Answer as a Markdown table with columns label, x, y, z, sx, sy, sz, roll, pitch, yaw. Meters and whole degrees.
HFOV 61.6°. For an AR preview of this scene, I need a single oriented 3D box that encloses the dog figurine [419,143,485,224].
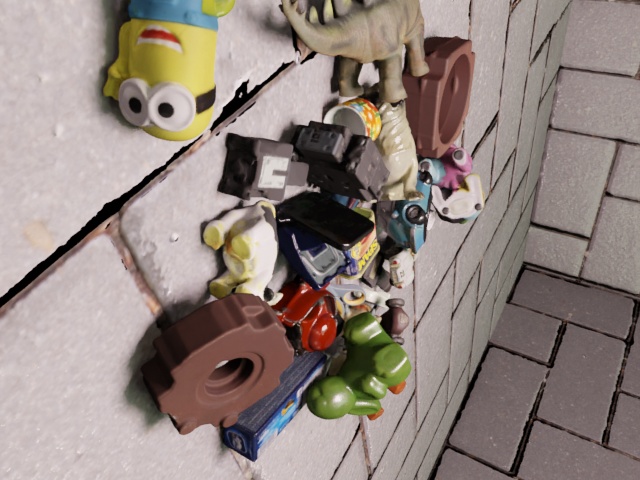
| label | x | y | z | sx | sy | sz | roll | pitch | yaw |
| --- | --- | --- | --- | --- | --- | --- | --- | --- | --- |
| dog figurine | 0.286 | -0.136 | 1.170 | 0.191 | 0.108 | 0.219 | 67 | 17 | -3 |

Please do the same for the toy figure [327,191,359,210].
| label | x | y | z | sx | sy | sz | roll | pitch | yaw |
| --- | --- | --- | --- | --- | --- | --- | --- | --- | --- |
| toy figure | 0.034 | -0.054 | 0.835 | 0.064 | 0.058 | 0.154 | -117 | -142 | -75 |

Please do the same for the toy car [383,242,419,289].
| label | x | y | z | sx | sy | sz | roll | pitch | yaw |
| --- | --- | --- | --- | --- | --- | --- | --- | --- | --- |
| toy car | 0.172 | 0.029 | 1.109 | 0.202 | 0.056 | 0.073 | -59 | 139 | -62 |

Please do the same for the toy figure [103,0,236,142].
| label | x | y | z | sx | sy | sz | roll | pitch | yaw |
| --- | --- | --- | --- | --- | --- | --- | --- | --- | --- |
| toy figure | -0.121 | -0.174 | 0.458 | 0.089 | 0.082 | 0.180 | -14 | 115 | -57 |

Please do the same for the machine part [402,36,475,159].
| label | x | y | z | sx | sy | sz | roll | pitch | yaw |
| --- | --- | --- | --- | --- | --- | --- | --- | --- | --- |
| machine part | 0.224 | -0.278 | 1.042 | 0.201 | 0.087 | 0.200 | -46 | 144 | -44 |

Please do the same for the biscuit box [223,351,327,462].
| label | x | y | z | sx | sy | sz | roll | pitch | yaw |
| --- | --- | --- | --- | --- | --- | --- | --- | --- | --- |
| biscuit box | -0.065 | 0.246 | 0.839 | 0.203 | 0.063 | 0.059 | -37 | 138 | -48 |

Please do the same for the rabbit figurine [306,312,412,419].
| label | x | y | z | sx | sy | sz | roll | pitch | yaw |
| --- | --- | --- | --- | --- | --- | --- | --- | --- | --- |
| rabbit figurine | 0.051 | 0.222 | 0.871 | 0.170 | 0.121 | 0.159 | -36 | 147 | -9 |

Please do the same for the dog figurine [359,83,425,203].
| label | x | y | z | sx | sy | sz | roll | pitch | yaw |
| --- | --- | --- | --- | --- | --- | --- | --- | --- | --- |
| dog figurine | 0.116 | -0.160 | 0.914 | 0.172 | 0.121 | 0.190 | -142 | -131 | -84 |

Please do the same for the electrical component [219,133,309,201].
| label | x | y | z | sx | sy | sz | roll | pitch | yaw |
| --- | --- | --- | --- | --- | --- | --- | --- | --- | --- |
| electrical component | -0.064 | -0.087 | 0.654 | 0.119 | 0.048 | 0.074 | -15 | 119 | -60 |

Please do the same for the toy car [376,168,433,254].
| label | x | y | z | sx | sy | sz | roll | pitch | yaw |
| --- | --- | --- | --- | --- | --- | --- | --- | --- | --- |
| toy car | 0.159 | -0.061 | 1.029 | 0.109 | 0.103 | 0.161 | 67 | 32 | -62 |

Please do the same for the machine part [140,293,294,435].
| label | x | y | z | sx | sy | sz | roll | pitch | yaw |
| --- | --- | --- | --- | --- | --- | --- | --- | --- | --- |
| machine part | -0.112 | 0.145 | 0.622 | 0.179 | 0.056 | 0.179 | -23 | 137 | -24 |

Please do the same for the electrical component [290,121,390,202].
| label | x | y | z | sx | sy | sz | roll | pitch | yaw |
| --- | --- | --- | --- | --- | --- | --- | --- | --- | --- |
| electrical component | 0.021 | -0.107 | 0.729 | 0.134 | 0.115 | 0.058 | 40 | 66 | -59 |

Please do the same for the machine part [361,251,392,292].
| label | x | y | z | sx | sy | sz | roll | pitch | yaw |
| --- | --- | --- | --- | --- | --- | --- | --- | --- | --- |
| machine part | 0.119 | 0.066 | 1.109 | 0.138 | 0.039 | 0.084 | 40 | 62 | -59 |

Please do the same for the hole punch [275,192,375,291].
| label | x | y | z | sx | sy | sz | roll | pitch | yaw |
| --- | --- | --- | --- | --- | --- | --- | --- | --- | --- |
| hole punch | -0.002 | -0.002 | 0.757 | 0.142 | 0.116 | 0.092 | -34 | 153 | -52 |

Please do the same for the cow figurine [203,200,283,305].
| label | x | y | z | sx | sy | sz | roll | pitch | yaw |
| --- | --- | --- | --- | --- | --- | --- | --- | --- | --- |
| cow figurine | -0.087 | 0.038 | 0.672 | 0.098 | 0.068 | 0.167 | -48 | 146 | -50 |

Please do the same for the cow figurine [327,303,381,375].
| label | x | y | z | sx | sy | sz | roll | pitch | yaw |
| --- | --- | --- | --- | --- | --- | --- | --- | --- | --- |
| cow figurine | 0.061 | 0.205 | 1.020 | 0.127 | 0.086 | 0.195 | 90 | 15 | -53 |

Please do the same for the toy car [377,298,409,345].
| label | x | y | z | sx | sy | sz | roll | pitch | yaw |
| --- | --- | --- | --- | --- | --- | --- | --- | --- | --- |
| toy car | 0.130 | 0.180 | 1.082 | 0.202 | 0.053 | 0.089 | 120 | -27 | -64 |

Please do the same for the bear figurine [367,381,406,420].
| label | x | y | z | sx | sy | sz | roll | pitch | yaw |
| --- | --- | --- | --- | --- | --- | --- | --- | --- | --- |
| bear figurine | 0.144 | 0.307 | 1.210 | 0.120 | 0.132 | 0.195 | -52 | 152 | 14 |

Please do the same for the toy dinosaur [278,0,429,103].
| label | x | y | z | sx | sy | sz | roll | pitch | yaw |
| --- | --- | --- | --- | --- | --- | --- | --- | --- | --- |
| toy dinosaur | 0.069 | -0.292 | 0.728 | 0.471 | 0.105 | 0.198 | -51 | 140 | -53 |

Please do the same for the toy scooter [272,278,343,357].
| label | x | y | z | sx | sy | sz | roll | pitch | yaw |
| --- | --- | --- | --- | --- | --- | --- | --- | --- | --- |
| toy scooter | -0.025 | 0.114 | 0.824 | 0.135 | 0.075 | 0.183 | -37 | 137 | -43 |
